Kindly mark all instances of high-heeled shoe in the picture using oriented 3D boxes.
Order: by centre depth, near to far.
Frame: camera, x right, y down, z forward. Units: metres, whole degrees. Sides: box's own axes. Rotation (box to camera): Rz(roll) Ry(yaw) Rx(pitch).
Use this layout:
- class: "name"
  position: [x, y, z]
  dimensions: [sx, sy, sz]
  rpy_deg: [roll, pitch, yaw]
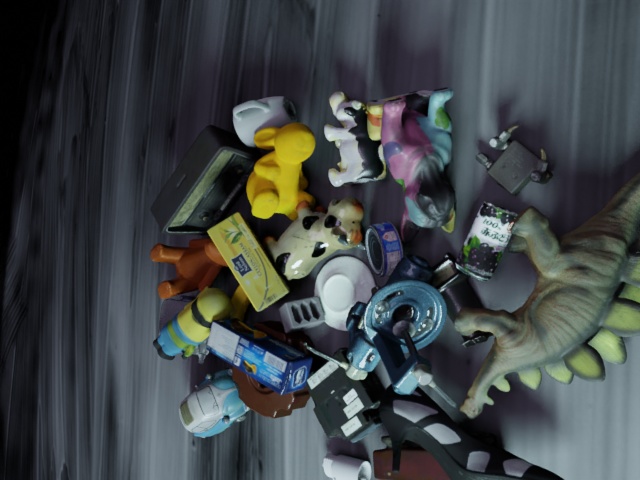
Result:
- class: "high-heeled shoe"
  position: [0.202, 0.266, 0.739]
  dimensions: [0.249, 0.086, 0.145]
  rpy_deg: [4, 45, 15]

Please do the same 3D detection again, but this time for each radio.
- class: "radio"
  position: [-0.225, -0.110, 1.076]
  dimensions: [0.229, 0.131, 0.073]
  rpy_deg: [-48, 61, 23]

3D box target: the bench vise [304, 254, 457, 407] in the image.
- class: "bench vise"
  position: [0.101, 0.140, 0.761]
  dimensions: [0.223, 0.129, 0.241]
  rpy_deg: [-50, 20, 13]

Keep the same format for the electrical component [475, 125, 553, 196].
- class: "electrical component"
  position: [0.276, -0.111, 0.760]
  dimensions: [0.078, 0.045, 0.102]
  rpy_deg: [-45, 62, 23]

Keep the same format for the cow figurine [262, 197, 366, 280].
- class: "cow figurine"
  position: [-0.002, -0.003, 0.932]
  dimensions: [0.195, 0.085, 0.127]
  rpy_deg: [-42, 57, 23]

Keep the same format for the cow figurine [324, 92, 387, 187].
- class: "cow figurine"
  position: [0.062, -0.176, 0.909]
  dimensions: [0.098, 0.068, 0.167]
  rpy_deg: [-8, 85, 30]

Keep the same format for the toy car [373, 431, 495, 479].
- class: "toy car"
  position: [0.173, 0.332, 0.792]
  dimensions: [0.202, 0.053, 0.089]
  rpy_deg: [-14, 73, 31]

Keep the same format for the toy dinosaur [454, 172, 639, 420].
- class: "toy dinosaur"
  position: [0.326, 0.047, 0.676]
  dimensions: [0.199, 0.105, 0.471]
  rpy_deg: [34, 101, 23]

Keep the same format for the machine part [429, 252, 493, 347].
- class: "machine part"
  position: [0.204, 0.093, 0.802]
  dimensions: [0.084, 0.039, 0.139]
  rpy_deg: [-40, 62, 18]

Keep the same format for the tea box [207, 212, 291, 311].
- class: "tea box"
  position: [-0.125, 0.040, 0.972]
  dimensions: [0.068, 0.098, 0.169]
  rpy_deg: [-33, 85, -3]

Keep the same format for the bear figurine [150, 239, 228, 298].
- class: "bear figurine"
  position: [-0.228, 0.034, 1.071]
  dimensions: [0.196, 0.132, 0.120]
  rpy_deg: [-27, 71, 38]

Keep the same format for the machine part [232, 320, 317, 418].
- class: "machine part"
  position: [-0.089, 0.237, 0.993]
  dimensions: [0.180, 0.056, 0.179]
  rpy_deg: [-3, 85, 37]

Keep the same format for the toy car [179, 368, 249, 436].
- class: "toy car"
  position: [-0.222, 0.325, 1.055]
  dimensions: [0.161, 0.103, 0.109]
  rpy_deg: [-38, 64, 26]

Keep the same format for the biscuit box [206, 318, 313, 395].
- class: "biscuit box"
  position: [-0.109, 0.197, 0.936]
  dimensions: [0.203, 0.062, 0.059]
  rpy_deg: [19, 98, 37]

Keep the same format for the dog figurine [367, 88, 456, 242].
- class: "dog figurine"
  position: [0.145, -0.112, 0.820]
  dimensions: [0.192, 0.108, 0.219]
  rpy_deg: [-133, 33, -73]

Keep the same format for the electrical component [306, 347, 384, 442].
- class: "electrical component"
  position: [0.044, 0.261, 0.892]
  dimensions: [0.115, 0.058, 0.134]
  rpy_deg: [-44, 63, 27]

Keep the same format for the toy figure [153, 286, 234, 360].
- class: "toy figure"
  position: [-0.242, 0.164, 1.030]
  dimensions: [0.180, 0.089, 0.082]
  rpy_deg: [-38, 101, 9]

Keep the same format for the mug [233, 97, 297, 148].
- class: "mug"
  position: [-0.106, -0.236, 1.021]
  dimensions: [0.107, 0.109, 0.081]
  rpy_deg: [-16, 64, 23]

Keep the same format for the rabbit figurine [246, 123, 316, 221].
- class: "rabbit figurine"
  position: [-0.058, -0.139, 0.966]
  dimensions: [0.162, 0.122, 0.173]
  rpy_deg: [-107, 33, -42]

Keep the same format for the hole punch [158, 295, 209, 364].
- class: "hole punch"
  position: [-0.265, 0.176, 1.121]
  dimensions: [0.116, 0.092, 0.142]
  rpy_deg: [9, 88, 6]
